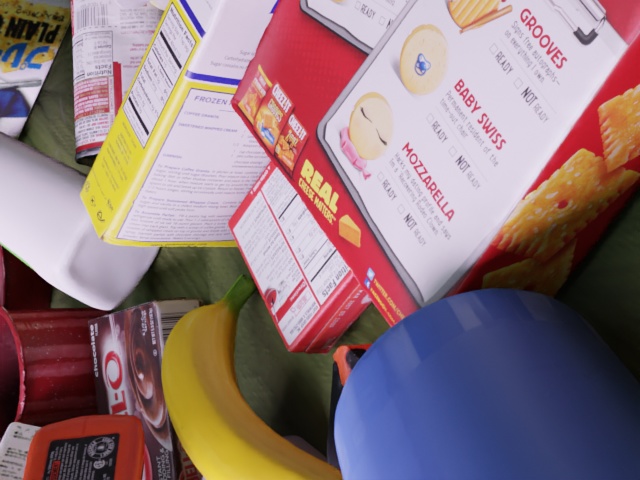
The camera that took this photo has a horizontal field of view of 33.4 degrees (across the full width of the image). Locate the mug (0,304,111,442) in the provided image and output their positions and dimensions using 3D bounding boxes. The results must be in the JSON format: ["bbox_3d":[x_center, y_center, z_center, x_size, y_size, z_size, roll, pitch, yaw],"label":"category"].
[{"bbox_3d":[-0.177,0.098,0.701,0.093,0.081,0.117,10,97,50],"label":"mug"}]

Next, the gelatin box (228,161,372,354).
[{"bbox_3d":[-0.003,0.001,0.531,0.073,0.030,0.089,-53,52,35],"label":"gelatin box"}]

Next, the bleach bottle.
[{"bbox_3d":[-0.222,-0.050,0.667,0.251,0.102,0.068,30,83,20],"label":"bleach bottle"}]

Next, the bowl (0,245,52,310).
[{"bbox_3d":[-0.248,0.031,0.808,0.162,0.055,0.162,0,90,51],"label":"bowl"}]

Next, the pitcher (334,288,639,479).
[{"bbox_3d":[0.078,0.131,0.313,0.149,0.145,0.243,-30,34,6],"label":"pitcher"}]

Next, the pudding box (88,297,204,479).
[{"bbox_3d":[-0.100,0.096,0.640,0.090,0.039,0.113,-17,76,50],"label":"pudding box"}]

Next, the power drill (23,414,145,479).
[{"bbox_3d":[-0.101,0.195,0.531,0.184,0.057,0.188,-98,1,-51],"label":"power drill"}]

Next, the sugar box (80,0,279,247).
[{"bbox_3d":[-0.045,-0.071,0.532,0.048,0.093,0.176,56,129,34],"label":"sugar box"}]

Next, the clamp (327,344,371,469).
[{"bbox_3d":[0.035,0.132,0.477,0.120,0.039,0.171,-47,49,36],"label":"clamp"}]

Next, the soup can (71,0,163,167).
[{"bbox_3d":[-0.112,-0.097,0.633,0.069,0.068,0.102,-8,83,50],"label":"soup can"}]

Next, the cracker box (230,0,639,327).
[{"bbox_3d":[0.066,-0.086,0.414,0.164,0.071,0.214,55,128,34],"label":"cracker box"}]

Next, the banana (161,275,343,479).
[{"bbox_3d":[-0.036,0.083,0.511,0.069,0.037,0.198,-39,38,3],"label":"banana"}]
